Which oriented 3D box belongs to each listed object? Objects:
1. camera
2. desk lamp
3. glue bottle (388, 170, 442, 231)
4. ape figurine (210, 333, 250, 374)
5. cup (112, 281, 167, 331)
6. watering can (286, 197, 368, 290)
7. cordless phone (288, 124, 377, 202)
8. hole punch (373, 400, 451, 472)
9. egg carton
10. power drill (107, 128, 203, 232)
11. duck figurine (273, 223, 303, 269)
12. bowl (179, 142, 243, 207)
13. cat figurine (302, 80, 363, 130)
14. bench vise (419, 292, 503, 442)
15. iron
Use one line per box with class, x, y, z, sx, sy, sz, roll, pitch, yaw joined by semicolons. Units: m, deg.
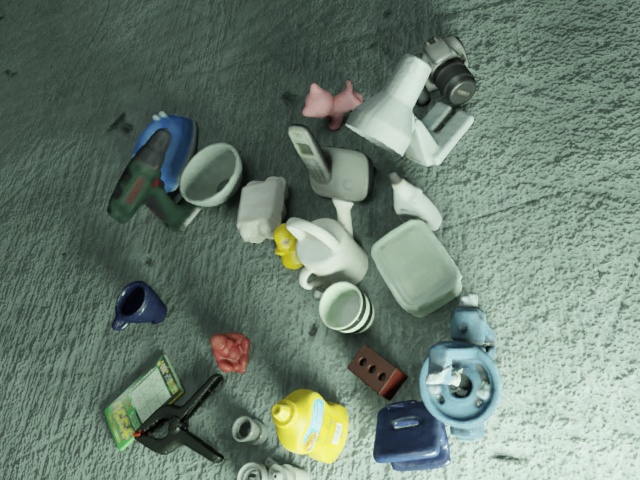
camera;0.245;-0.337;1.166;0.143;0.101;0.136;-31;53;11
desk lamp;0.166;-0.230;1.077;0.117;0.214;0.203;35;84;38
glue bottle;0.158;-0.074;1.019;0.077;0.174;0.037;13;70;34
ape figurine;-0.178;0.208;1.100;0.078;0.092;0.076;-46;51;-1
cup;-0.387;0.158;1.245;0.091;0.095;0.118;30;80;38
watering can;0.008;0.003;1.046;0.100;0.195;0.173;-3;62;28
cordless phone;0.021;-0.159;1.137;0.147;0.186;0.094;9;68;33
hole punch;0.135;0.294;0.874;0.108;0.091;0.101;-16;57;21
egg carton;-0.122;-0.066;1.239;0.107;0.070;0.150;-10;59;24
power drill;-0.368;-0.117;1.318;0.075;0.209;0.230;34;83;38
duck figurine;-0.060;-0.003;1.157;0.077;0.086;0.104;8;68;33
bowl;-0.242;-0.141;1.346;0.167;0.075;0.167;-14;58;23
cat figurine;0.024;-0.305;1.262;0.127;0.118;0.067;-26;53;14
bench vise;0.190;0.170;0.832;0.121;0.220;0.207;-19;56;20
iron;-0.404;-0.237;1.450;0.118;0.142;0.258;3;65;31
